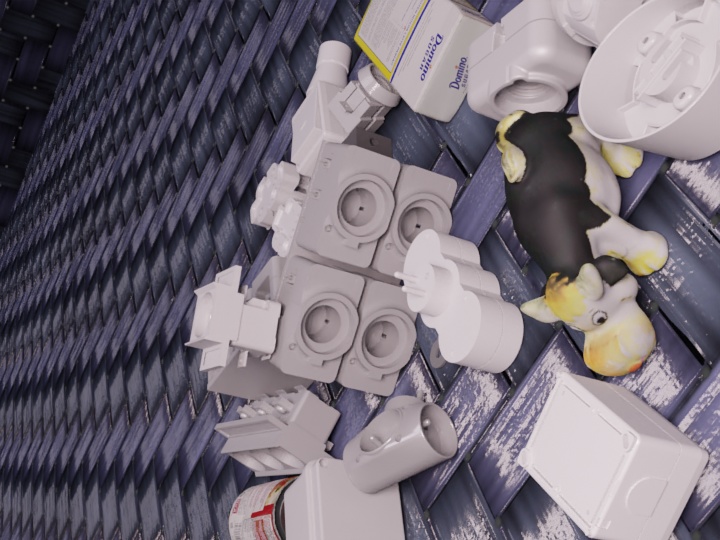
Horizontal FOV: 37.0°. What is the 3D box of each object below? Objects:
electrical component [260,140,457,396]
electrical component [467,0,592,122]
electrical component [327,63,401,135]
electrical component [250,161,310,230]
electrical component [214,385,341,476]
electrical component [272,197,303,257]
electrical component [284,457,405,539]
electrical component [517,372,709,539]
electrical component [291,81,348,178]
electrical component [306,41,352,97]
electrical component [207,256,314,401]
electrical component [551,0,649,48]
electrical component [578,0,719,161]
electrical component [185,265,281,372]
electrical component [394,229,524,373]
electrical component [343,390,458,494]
[{"bbox_3d":[0.000,0.000,0.879,0.060,0.105,0.186,22,95,64],"label":"electrical component"},{"bbox_3d":[0.122,-0.148,0.781,0.095,0.054,0.059,-32,48,54],"label":"electrical component"},{"bbox_3d":[0.008,-0.161,1.013,0.055,0.066,0.048,-45,72,32],"label":"electrical component"},{"bbox_3d":[-0.071,-0.072,1.113,0.078,0.057,0.058,-51,34,39],"label":"electrical component"},{"bbox_3d":[-0.072,0.148,0.981,0.121,0.079,0.063,-21,35,58],"label":"electrical component"},{"bbox_3d":[-0.046,-0.034,1.043,0.058,0.057,0.078,-68,27,12],"label":"electrical component"},{"bbox_3d":[-0.010,0.205,0.815,0.057,0.078,0.113,-52,33,43],"label":"electrical component"},{"bbox_3d":[0.138,0.102,0.599,0.061,0.061,0.096,-68,26,13],"label":"electrical component"},{"bbox_3d":[-0.033,-0.141,1.074,0.061,0.061,0.096,-50,35,40],"label":"electrical component"},{"bbox_3d":[-0.030,-0.207,1.128,0.044,0.044,0.065,-31,44,54],"label":"electrical component"},{"bbox_3d":[-0.073,0.057,1.007,0.150,0.089,0.061,-49,35,40],"label":"electrical component"},{"bbox_3d":[0.167,-0.176,0.682,0.080,0.080,0.051,-64,33,19],"label":"electrical component"},{"bbox_3d":[0.184,-0.113,0.628,0.099,0.064,0.099,-40,42,49],"label":"electrical component"},{"bbox_3d":[-0.099,0.042,0.854,0.042,0.064,0.081,-18,60,58],"label":"electrical component"},{"bbox_3d":[0.059,0.017,0.788,0.052,0.074,0.138,-62,29,23],"label":"electrical component"},{"bbox_3d":[0.033,0.121,0.809,0.077,0.044,0.079,-32,24,32],"label":"electrical component"}]
